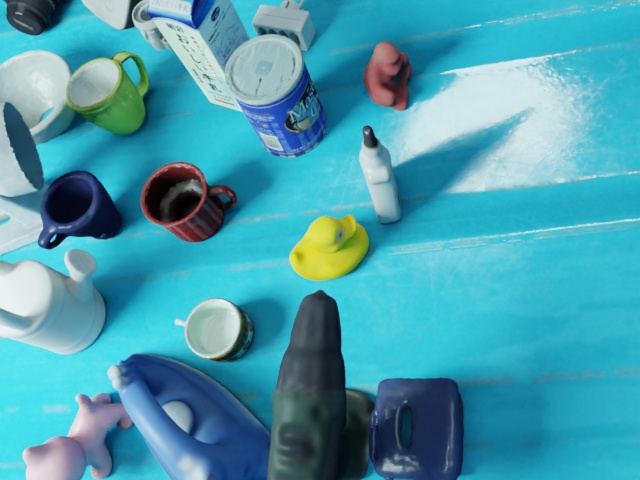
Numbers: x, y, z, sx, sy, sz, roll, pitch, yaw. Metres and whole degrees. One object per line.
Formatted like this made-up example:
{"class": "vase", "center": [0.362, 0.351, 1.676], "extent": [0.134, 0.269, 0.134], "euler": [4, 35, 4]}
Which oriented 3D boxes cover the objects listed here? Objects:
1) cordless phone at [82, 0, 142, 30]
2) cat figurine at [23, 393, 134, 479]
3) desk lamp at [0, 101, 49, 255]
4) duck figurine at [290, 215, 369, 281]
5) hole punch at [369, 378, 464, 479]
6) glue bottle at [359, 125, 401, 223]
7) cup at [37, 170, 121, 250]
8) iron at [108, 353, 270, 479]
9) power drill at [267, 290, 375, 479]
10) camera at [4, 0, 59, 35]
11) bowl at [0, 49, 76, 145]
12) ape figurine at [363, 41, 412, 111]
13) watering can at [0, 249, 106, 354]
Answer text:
{"class": "cordless phone", "center": [-0.363, -0.442, 0.917], "extent": [0.147, 0.185, 0.094], "euler": [36, 81, 23]}
{"class": "cat figurine", "center": [-0.291, 0.242, 0.671], "extent": [0.067, 0.118, 0.128], "euler": [14, 73, 18]}
{"class": "desk lamp", "center": [-0.451, -0.076, 0.780], "extent": [0.203, 0.214, 0.118], "euler": [-23, 66, 4]}
{"class": "duck figurine", "center": [0.007, 0.003, 0.712], "extent": [0.104, 0.086, 0.077], "euler": [-26, 65, 3]}
{"class": "hole punch", "center": [0.101, 0.203, 0.609], "extent": [0.101, 0.091, 0.108], "euler": [-1, 69, 13]}
{"class": "glue bottle", "center": [0.069, -0.085, 0.683], "extent": [0.037, 0.173, 0.078], "euler": [-15, 66, 8]}
{"class": "cup", "center": [-0.329, -0.026, 0.797], "extent": [0.091, 0.095, 0.118], "euler": [28, 78, 21]}
{"class": "iron", "center": [-0.169, 0.203, 0.644], "extent": [0.257, 0.142, 0.119], "euler": [37, 81, 23]}
{"class": "power drill", "center": [0.002, 0.185, 0.575], "extent": [0.075, 0.209, 0.230], "euler": [3, 70, 15]}
{"class": "camera", "center": [-0.513, -0.436, 0.997], "extent": [0.143, 0.101, 0.137], "euler": [4, 70, 15]}
{"class": "bowl", "center": [-0.449, -0.212, 0.909], "extent": [0.167, 0.075, 0.167], "euler": [-4, 68, 12]}
{"class": "ape figurine", "center": [0.093, -0.231, 0.779], "extent": [0.076, 0.092, 0.078], "euler": [40, 82, 23]}
{"class": "watering can", "center": [-0.358, 0.070, 0.712], "extent": [0.100, 0.194, 0.173], "euler": [37, 81, 23]}
